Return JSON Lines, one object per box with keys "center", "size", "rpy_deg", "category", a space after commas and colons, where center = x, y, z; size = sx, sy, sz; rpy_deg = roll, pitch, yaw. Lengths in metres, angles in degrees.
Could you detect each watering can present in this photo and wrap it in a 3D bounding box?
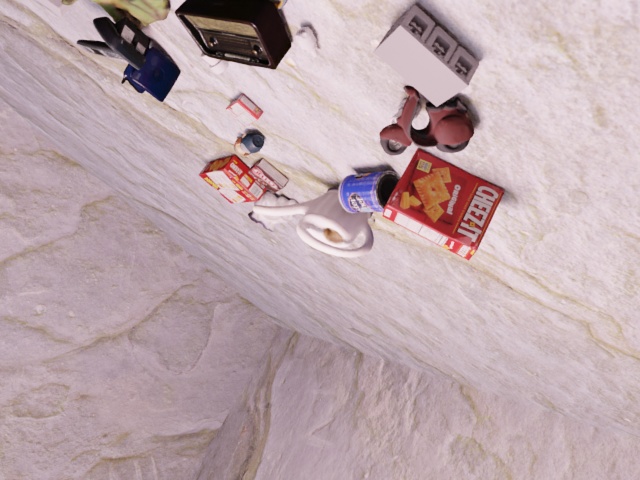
{"center": [0.004, -0.073, 1.444], "size": [0.349, 0.229, 0.101], "rpy_deg": [26, 139, 17], "category": "watering can"}

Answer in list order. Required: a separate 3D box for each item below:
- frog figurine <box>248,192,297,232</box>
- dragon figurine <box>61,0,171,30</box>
{"center": [-0.148, -0.113, 1.771], "size": [0.158, 0.125, 0.136], "rpy_deg": [-31, 111, 26], "category": "frog figurine"}
{"center": [-0.447, -0.579, 1.146], "size": [0.241, 0.123, 0.407], "rpy_deg": [20, 166, -20], "category": "dragon figurine"}
